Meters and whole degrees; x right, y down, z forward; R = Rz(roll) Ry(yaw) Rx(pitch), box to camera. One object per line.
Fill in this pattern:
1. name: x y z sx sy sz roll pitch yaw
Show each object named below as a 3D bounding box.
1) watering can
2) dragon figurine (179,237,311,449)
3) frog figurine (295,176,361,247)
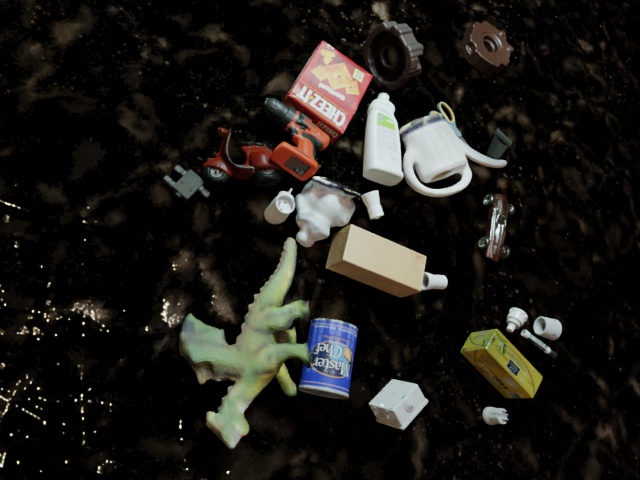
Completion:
1. watering can: 0.346 -0.238 1.389 0.351 0.102 0.226 -21 81 -30
2. dragon figurine: -0.149 0.183 1.006 0.243 0.120 0.418 3 63 -17
3. frog figurine: 0.004 -0.059 1.177 0.136 0.124 0.158 18 101 -29
